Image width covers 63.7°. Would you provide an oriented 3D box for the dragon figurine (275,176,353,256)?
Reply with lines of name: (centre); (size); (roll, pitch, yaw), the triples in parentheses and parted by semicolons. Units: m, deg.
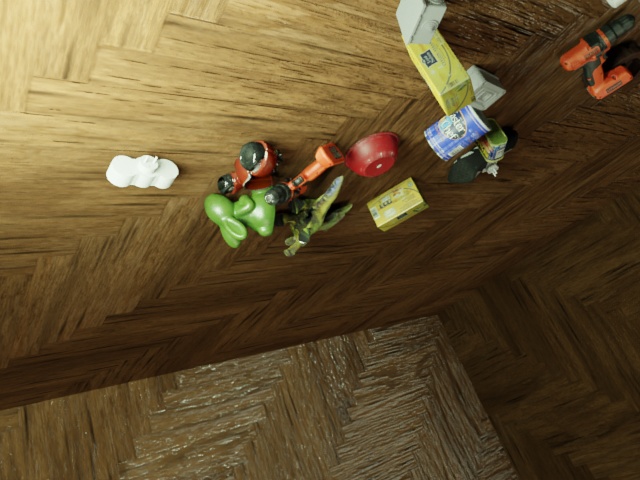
dragon figurine: (0.005, -0.077, 1.534); (0.403, 0.123, 0.245); (-39, -11, 37)
